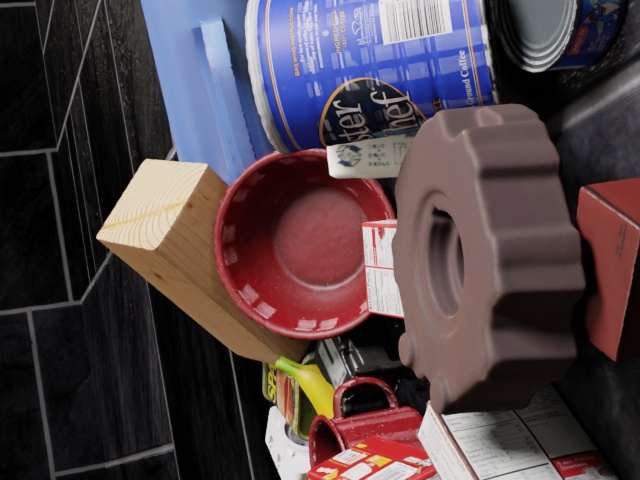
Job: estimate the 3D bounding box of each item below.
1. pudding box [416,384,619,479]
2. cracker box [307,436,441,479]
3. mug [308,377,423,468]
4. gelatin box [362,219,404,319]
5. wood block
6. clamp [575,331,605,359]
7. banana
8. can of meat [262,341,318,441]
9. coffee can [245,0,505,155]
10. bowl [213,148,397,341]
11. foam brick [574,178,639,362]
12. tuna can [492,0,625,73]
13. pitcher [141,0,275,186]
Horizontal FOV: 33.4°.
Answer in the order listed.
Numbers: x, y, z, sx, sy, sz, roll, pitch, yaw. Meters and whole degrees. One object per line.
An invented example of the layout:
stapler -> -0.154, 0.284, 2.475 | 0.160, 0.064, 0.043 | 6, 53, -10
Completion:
pudding box -> 0.122, 0.139, 0.639 | 0.113, 0.089, 0.039 | -121, 31, -46
cracker box -> 0.082, 0.248, 0.733 | 0.214, 0.072, 0.164 | 65, 163, -2
mug -> 0.043, 0.170, 0.874 | 0.093, 0.081, 0.117 | 158, 104, -69
gelatin box -> 0.068, 0.022, 0.816 | 0.089, 0.030, 0.073 | 4, 100, 60
wood block -> -0.089, 0.025, 0.974 | 0.091, 0.206, 0.090 | 9, 63, 44
clamp -> 0.113, 0.029, 0.703 | 0.210, 0.036, 0.164 | 125, 138, -59
banana -> 0.013, 0.194, 0.994 | 0.070, 0.037, 0.198 | -2, 108, 29
can of meat -> -0.015, 0.135, 1.056 | 0.084, 0.057, 0.102 | -136, 42, -55
coffee can -> 0.036, -0.113, 0.654 | 0.102, 0.140, 0.103 | -8, -90, -77
bowl -> -0.006, 0.001, 0.904 | 0.055, 0.162, 0.162 | -22, -73, -73
foam brick -> 0.162, 0.014, 0.544 | 0.053, 0.051, 0.078 | -130, 38, -54
tuna can -> 0.132, -0.138, 0.597 | 0.086, 0.033, 0.086 | 173, 90, -70
pitcher -> -0.087, -0.165, 0.951 | 0.149, 0.144, 0.243 | 13, 128, 39
